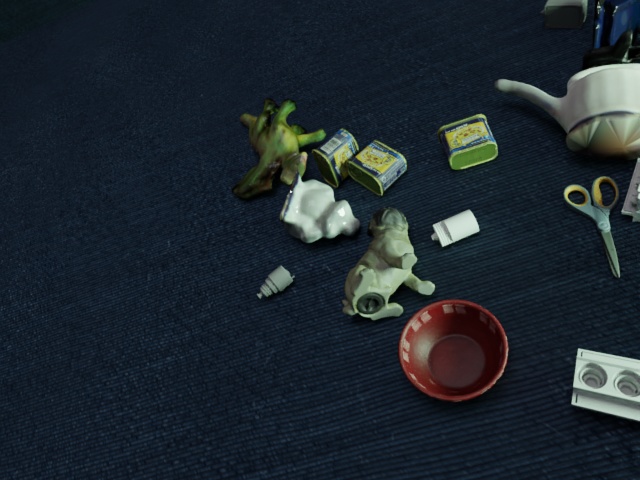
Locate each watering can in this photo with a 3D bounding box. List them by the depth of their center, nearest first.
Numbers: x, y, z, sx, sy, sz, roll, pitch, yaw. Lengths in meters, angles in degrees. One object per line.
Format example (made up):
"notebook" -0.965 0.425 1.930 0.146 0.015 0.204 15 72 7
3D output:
"watering can" 0.498 -0.247 0.962 0.347 0.102 0.229 2 51 26

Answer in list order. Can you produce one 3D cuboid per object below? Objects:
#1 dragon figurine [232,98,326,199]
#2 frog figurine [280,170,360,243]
"dragon figurine" -0.140 -0.210 1.233 0.412 0.120 0.245 14 66 51
"frog figurine" 0.003 -0.053 1.051 0.159 0.120 0.141 21 47 -4
